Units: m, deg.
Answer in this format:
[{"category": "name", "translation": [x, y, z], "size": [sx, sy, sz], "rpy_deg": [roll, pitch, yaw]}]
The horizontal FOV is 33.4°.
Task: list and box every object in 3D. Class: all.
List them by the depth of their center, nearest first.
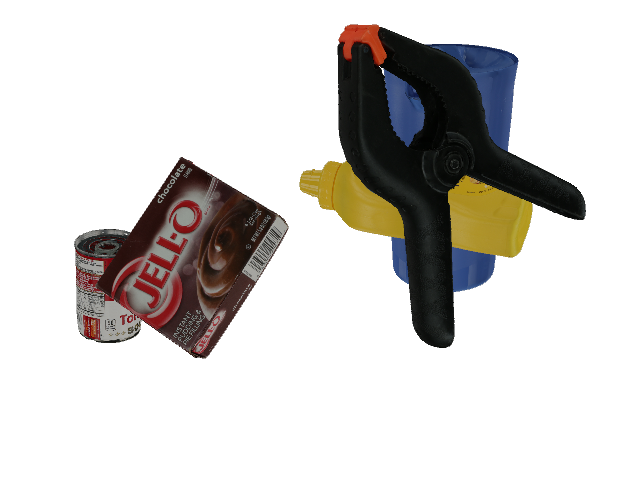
[{"category": "clamp", "translation": [0.056, -0.030, 0.547], "size": [0.171, 0.120, 0.039], "rpy_deg": [45, -17, -22]}, {"category": "pudding box", "translation": [-0.089, 0.012, 0.744], "size": [0.090, 0.113, 0.039], "rpy_deg": [31, -7, 22]}, {"category": "mustard bottle", "translation": [0.075, -0.035, 0.881], "size": [0.192, 0.058, 0.096], "rpy_deg": [9, 31, 16]}, {"category": "pitcher", "translation": [0.135, -0.079, 1.105], "size": [0.149, 0.243, 0.145], "rpy_deg": [-7, 24, -15]}, {"category": "soup can", "translation": [-0.221, 0.048, 1.115], "size": [0.068, 0.102, 0.068], "rpy_deg": [3, 23, -1]}]
